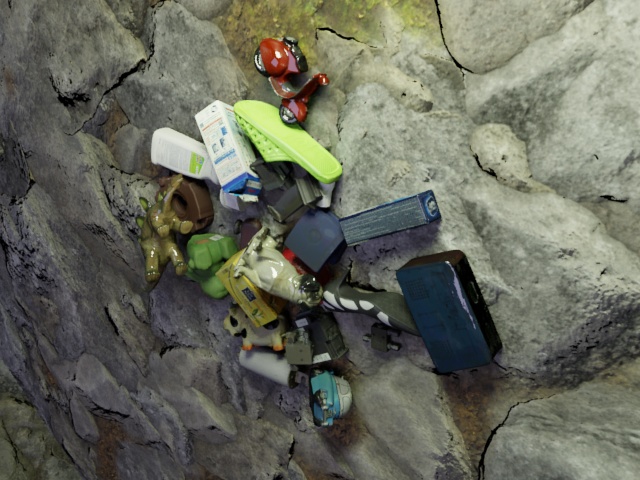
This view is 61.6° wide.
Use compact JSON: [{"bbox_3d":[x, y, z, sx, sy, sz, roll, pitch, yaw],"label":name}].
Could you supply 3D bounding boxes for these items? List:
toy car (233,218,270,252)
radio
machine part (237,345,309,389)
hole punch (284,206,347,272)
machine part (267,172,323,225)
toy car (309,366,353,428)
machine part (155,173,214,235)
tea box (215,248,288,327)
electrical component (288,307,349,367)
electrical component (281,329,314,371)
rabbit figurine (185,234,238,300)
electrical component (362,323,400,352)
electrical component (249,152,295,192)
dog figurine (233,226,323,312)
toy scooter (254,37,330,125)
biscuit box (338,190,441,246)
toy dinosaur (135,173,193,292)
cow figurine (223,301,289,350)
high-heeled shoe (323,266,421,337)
[{"bbox_3d":[-0.175,0.037,1.346,0.089,0.053,0.201,13,119,10],"label":"toy car"},{"bbox_3d":[0.253,0.138,1.050,0.131,0.073,0.229,-20,97,40],"label":"radio"},{"bbox_3d":[-0.127,0.325,1.413,0.244,0.079,0.079,14,116,33],"label":"machine part"},{"bbox_3d":[-0.002,-0.004,1.178,0.142,0.092,0.115,42,125,21],"label":"hole punch"},{"bbox_3d":[-0.053,-0.084,1.160,0.139,0.039,0.084,-34,68,31],"label":"machine part"},{"bbox_3d":[0.027,0.375,1.293,0.103,0.162,0.109,-2,104,-9],"label":"toy car"},{"bbox_3d":[-0.363,-0.098,1.432,0.180,0.056,0.179,15,117,31],"label":"machine part"},{"bbox_3d":[-0.160,0.112,1.292,0.068,0.098,0.169,-31,104,29],"label":"tea box"},{"bbox_3d":[-0.008,0.229,1.295,0.115,0.058,0.134,-22,94,39],"label":"electrical component"},{"bbox_3d":[-0.054,0.260,1.279,0.078,0.045,0.102,-8,108,10],"label":"electrical component"},{"bbox_3d":[-0.298,0.078,1.414,0.159,0.121,0.170,11,118,40],"label":"rabbit figurine"},{"bbox_3d":[0.136,0.216,1.203,0.094,0.021,0.063,10,114,35],"label":"electrical component"},{"bbox_3d":[-0.095,-0.145,1.195,0.048,0.075,0.119,-13,128,37],"label":"electrical component"},{"bbox_3d":[-0.085,0.074,1.207,0.190,0.172,0.121,33,111,-14],"label":"dog figurine"},{"bbox_3d":[-0.051,-0.334,1.085,0.135,0.075,0.183,-17,101,40],"label":"toy scooter"},{"bbox_3d":[0.137,-0.043,1.071,0.203,0.059,0.062,-15,97,41],"label":"biscuit box"},{"bbox_3d":[-0.416,0.011,1.391,0.199,0.105,0.470,58,136,38],"label":"toy dinosaur"},{"bbox_3d":[-0.169,0.218,1.389,0.195,0.085,0.127,-4,87,30],"label":"cow figurine"},{"bbox_3d":[0.106,0.162,1.169,0.249,0.086,0.145,41,131,23],"label":"high-heeled shoe"}]
